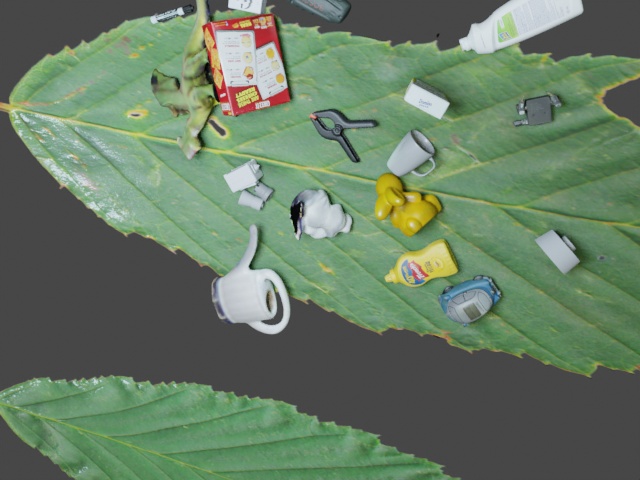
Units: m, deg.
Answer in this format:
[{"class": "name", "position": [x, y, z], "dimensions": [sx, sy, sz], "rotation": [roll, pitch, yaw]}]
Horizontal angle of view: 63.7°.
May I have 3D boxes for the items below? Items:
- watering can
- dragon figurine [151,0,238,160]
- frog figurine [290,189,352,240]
[{"class": "watering can", "position": [-0.213, 0.126, 1.489], "dimensions": [0.223, 0.106, 0.343], "rotation": [-12, 109, 18]}, {"class": "dragon figurine", "position": [-0.347, -0.415, 1.328], "dimensions": [0.242, 0.123, 0.407], "rotation": [-5, 100, 24]}, {"class": "frog figurine", "position": [0.004, -0.070, 1.383], "dimensions": [0.160, 0.124, 0.136], "rotation": [-5, 105, -23]}]
